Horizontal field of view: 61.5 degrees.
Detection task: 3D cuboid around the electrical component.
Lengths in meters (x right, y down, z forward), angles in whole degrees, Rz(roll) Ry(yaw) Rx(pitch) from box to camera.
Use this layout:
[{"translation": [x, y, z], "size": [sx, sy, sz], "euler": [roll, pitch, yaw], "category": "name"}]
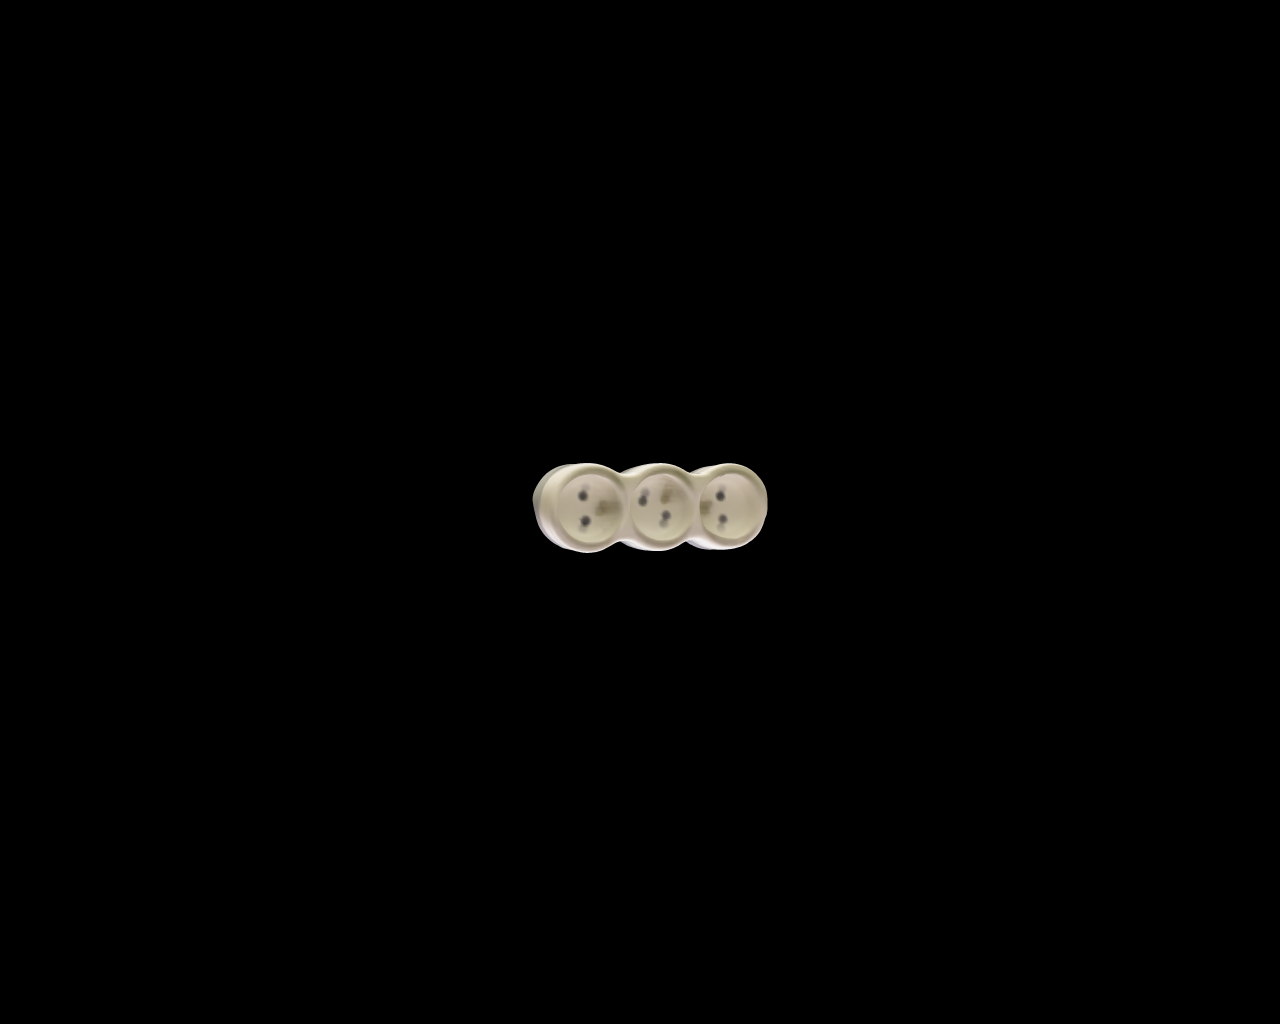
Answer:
[{"translation": [0.001, -0.003, 0.650], "size": [0.138, 0.052, 0.073], "euler": [0, 0, -21], "category": "electrical component"}]
